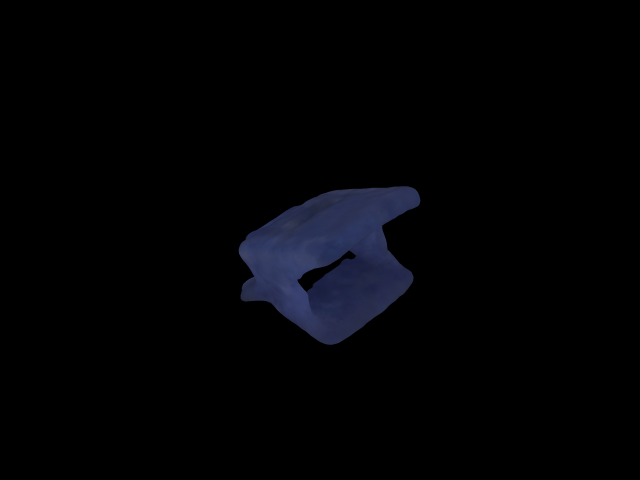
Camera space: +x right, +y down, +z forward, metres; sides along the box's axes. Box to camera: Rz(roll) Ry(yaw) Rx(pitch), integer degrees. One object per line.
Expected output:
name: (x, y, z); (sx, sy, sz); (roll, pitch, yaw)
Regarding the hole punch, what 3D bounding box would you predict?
hole punch: (0.004, 0.001, 0.400); (0.100, 0.091, 0.109); (29, 46, 33)
